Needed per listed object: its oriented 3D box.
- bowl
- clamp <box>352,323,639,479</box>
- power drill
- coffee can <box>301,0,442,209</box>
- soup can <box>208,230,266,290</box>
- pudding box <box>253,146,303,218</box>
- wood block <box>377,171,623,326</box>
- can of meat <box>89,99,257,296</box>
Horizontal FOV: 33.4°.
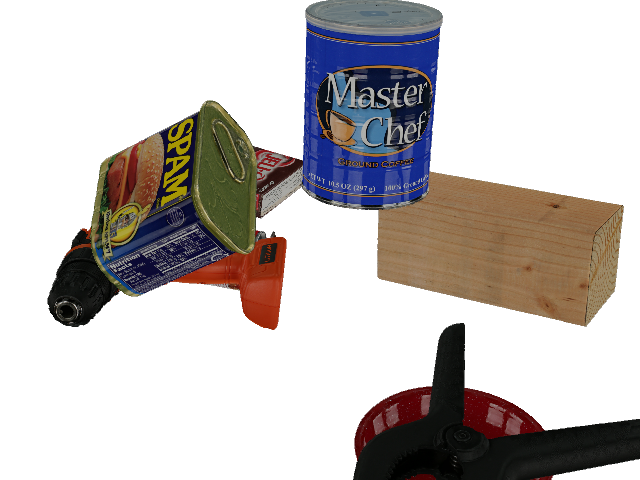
[{"bbox_3d":[0.108,0.188,0.874,0.162,0.055,0.162,1,30,0],"label":"bowl"},{"bbox_3d":[0.083,0.128,0.668,0.209,0.036,0.165,-25,39,-31],"label":"clamp"},{"bbox_3d":[-0.125,0.030,0.907,0.187,0.057,0.184,8,22,-1],"label":"power drill"},{"bbox_3d":[0.038,-0.107,0.822,0.103,0.140,0.103,2,24,-1],"label":"coffee can"},{"bbox_3d":[-0.115,0.016,1.142,0.102,0.068,0.068,9,1,9],"label":"soup can"},{"bbox_3d":[-0.083,-0.075,1.329,0.090,0.039,0.113,17,35,23],"label":"pudding box"},{"bbox_3d":[0.165,0.002,0.998,0.206,0.090,0.090,12,25,29],"label":"wood block"},{"bbox_3d":[-0.089,-0.024,0.646,0.084,0.102,0.057,-24,-47,22],"label":"can of meat"}]
